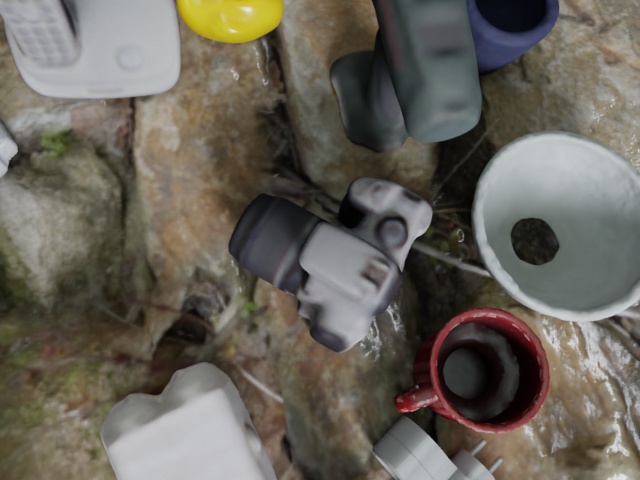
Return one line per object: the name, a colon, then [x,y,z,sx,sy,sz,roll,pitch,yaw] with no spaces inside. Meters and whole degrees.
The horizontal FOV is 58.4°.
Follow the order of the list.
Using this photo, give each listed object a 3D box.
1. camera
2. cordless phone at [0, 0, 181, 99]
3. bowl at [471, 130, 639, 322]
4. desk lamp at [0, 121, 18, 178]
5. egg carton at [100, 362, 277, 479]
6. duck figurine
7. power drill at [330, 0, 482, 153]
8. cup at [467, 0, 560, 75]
camera: [0.004,0.002,0.475,0.137,0.101,0.143,29,74,3]
cordless phone: [-0.196,-0.197,0.467,0.147,0.185,0.094,-6,75,-7]
bowl: [0.206,-0.007,0.509,0.167,0.074,0.167,1,75,-5]
desk lamp: [-0.317,-0.094,0.412,0.118,0.213,0.203,-36,81,-13]
egg carton: [-0.093,0.176,0.434,0.107,0.069,0.150,-27,79,-12]
duck figurine: [-0.086,-0.241,0.541,0.104,0.086,0.077,-5,75,-6]
power drill: [0.060,-0.172,0.472,0.075,0.208,0.229,-13,76,-8]
cup: [0.152,-0.206,0.549,0.117,0.095,0.092,20,74,1]
